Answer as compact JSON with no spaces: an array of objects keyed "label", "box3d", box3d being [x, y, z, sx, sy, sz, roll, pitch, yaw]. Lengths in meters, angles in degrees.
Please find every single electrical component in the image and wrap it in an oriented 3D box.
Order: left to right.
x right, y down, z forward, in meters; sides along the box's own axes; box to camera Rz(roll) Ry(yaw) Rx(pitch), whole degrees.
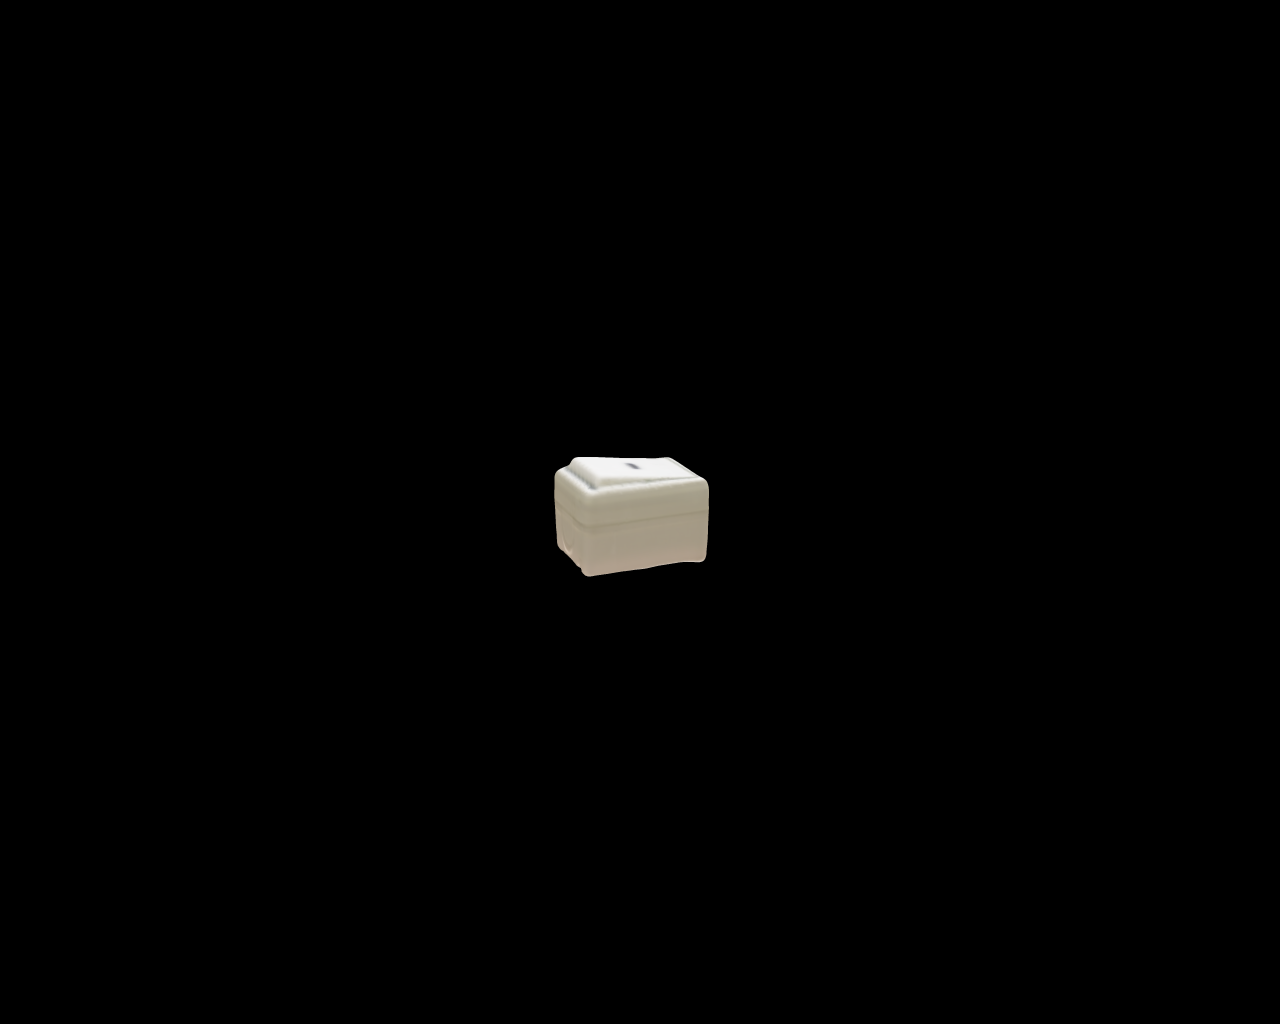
[{"label":"electrical component","box3d":[0.001,-0.003,0.650,0.096,0.061,0.062,-7,20,-20]}]
